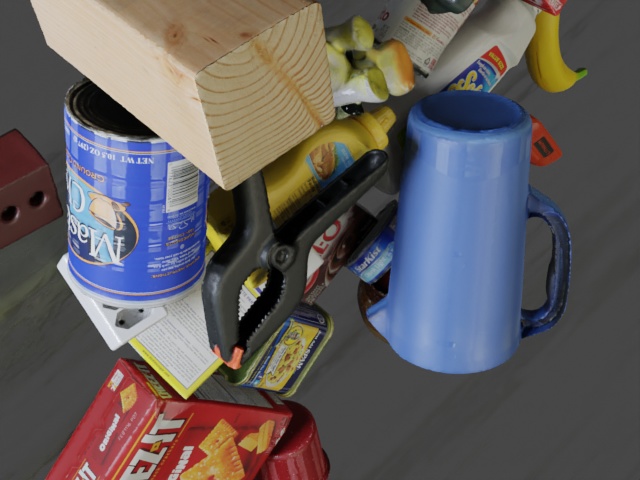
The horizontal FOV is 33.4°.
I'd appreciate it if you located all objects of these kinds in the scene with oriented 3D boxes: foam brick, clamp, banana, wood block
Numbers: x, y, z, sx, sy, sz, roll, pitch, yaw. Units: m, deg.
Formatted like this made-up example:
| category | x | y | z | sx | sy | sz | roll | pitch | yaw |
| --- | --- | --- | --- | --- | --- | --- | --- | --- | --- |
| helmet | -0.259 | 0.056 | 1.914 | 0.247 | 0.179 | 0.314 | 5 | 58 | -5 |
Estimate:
| category | x | y | z | sx | sy | sz | roll | pitch | yaw |
| --- | --- | --- | --- | --- | --- | --- | --- | --- | --- |
| foam brick | -0.227 | -0.030 | 0.743 | 0.078 | 0.051 | 0.053 | -33 | 142 | -25 |
| clamp | -0.031 | 0.003 | 0.849 | 0.164 | 0.036 | 0.210 | 5 | 109 | -39 |
| banana | 0.243 | -0.214 | 1.134 | 0.069 | 0.037 | 0.197 | -59 | 149 | -15 |
| wood block | -0.094 | -0.134 | 0.663 | 0.090 | 0.206 | 0.091 | -36 | 142 | -22 |

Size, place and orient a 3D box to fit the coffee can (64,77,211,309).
| category | x | y | z | sx | sy | sz | roll | pitch | yaw |
| --- | --- | --- | --- | --- | --- | --- | --- | --- | --- |
| coffee can | -0.129 | -0.036 | 0.761 | 0.102 | 0.103 | 0.140 | -22 | 134 | -36 |

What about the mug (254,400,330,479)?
| category | x | y | z | sx | sy | sz | roll | pitch | yaw |
| --- | --- | --- | --- | --- | --- | --- | --- | --- | --- |
| mug | -0.051 | 0.232 | 1.172 | 0.117 | 0.093 | 0.081 | -8 | 132 | 2 |

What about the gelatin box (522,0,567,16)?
| category | x | y | z | sx | sy | sz | roll | pitch | yaw |
| --- | --- | --- | --- | --- | --- | --- | --- | --- | --- |
| gelatin box | 0.179 | -0.246 | 0.977 | 0.030 | 0.089 | 0.073 | -56 | 146 | 5 |

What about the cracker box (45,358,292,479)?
| category | x | y | z | sx | sy | sz | roll | pitch | yaw |
| --- | --- | --- | --- | --- | --- | --- | --- | --- | --- |
| cracker box | -0.144 | 0.210 | 1.046 | 0.213 | 0.072 | 0.164 | 19 | 106 | -54 |

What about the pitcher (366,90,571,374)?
| category | x | y | z | sx | sy | sz | roll | pitch | yaw |
| --- | --- | --- | --- | --- | --- | --- | --- | --- | --- |
| pitcher | 0.140 | -0.008 | 0.981 | 0.149 | 0.145 | 0.243 | -24 | 128 | -35 |

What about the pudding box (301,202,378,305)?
| category | x | y | z | sx | sy | sz | roll | pitch | yaw |
| --- | --- | --- | --- | --- | --- | --- | --- | --- | --- |
| pudding box | -0.007 | 0.001 | 1.038 | 0.113 | 0.039 | 0.090 | -53 | 146 | 3 |

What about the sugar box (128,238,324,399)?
| category | x | y | z | sx | sy | sz | roll | pitch | yaw |
| --- | --- | --- | --- | --- | --- | --- | --- | --- | --- |
| sugar box | -0.090 | 0.045 | 0.949 | 0.176 | 0.048 | 0.093 | -45 | 115 | -12 |

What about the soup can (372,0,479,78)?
| category | x | y | z | sx | sy | sz | roll | pitch | yaw |
| --- | --- | --- | --- | --- | --- | --- | --- | --- | --- |
| soup can | 0.096 | -0.203 | 0.941 | 0.102 | 0.069 | 0.068 | -56 | 146 | 9 |

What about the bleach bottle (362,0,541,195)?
| category | x | y | z | sx | sy | sz | roll | pitch | yaw |
| --- | --- | --- | --- | --- | --- | --- | --- | --- | --- |
| bleach bottle | 0.126 | -0.161 | 1.022 | 0.250 | 0.068 | 0.102 | -45 | 146 | -12 |

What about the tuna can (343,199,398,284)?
| category | x | y | z | sx | sy | sz | roll | pitch | yaw |
| --- | --- | --- | --- | --- | --- | --- | --- | --- | --- |
| tuna can | 0.063 | 0.003 | 1.083 | 0.086 | 0.033 | 0.086 | -51 | -174 | 7 |

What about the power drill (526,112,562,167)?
| category | x | y | z | sx | sy | sz | roll | pitch | yaw |
| --- | --- | --- | --- | --- | --- | --- | --- | --- | --- |
| power drill | 0.189 | -0.049 | 1.201 | 0.187 | 0.057 | 0.184 | -52 | 146 | 1 |

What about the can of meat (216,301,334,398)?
| category | x | y | z | sx | sy | sz | roll | pitch | yaw |
| --- | --- | --- | --- | --- | --- | --- | --- | --- | --- |
| can of meat | -0.047 | 0.104 | 1.073 | 0.083 | 0.058 | 0.102 | 21 | 105 | -53 |

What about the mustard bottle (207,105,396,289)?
| category | x | y | z | sx | sy | sz | roll | pitch | yaw |
| --- | --- | --- | --- | --- | --- | --- | --- | --- | --- |
| mustard bottle | -0.010 | -0.050 | 0.903 | 0.191 | 0.058 | 0.096 | -40 | 136 | -13 |
